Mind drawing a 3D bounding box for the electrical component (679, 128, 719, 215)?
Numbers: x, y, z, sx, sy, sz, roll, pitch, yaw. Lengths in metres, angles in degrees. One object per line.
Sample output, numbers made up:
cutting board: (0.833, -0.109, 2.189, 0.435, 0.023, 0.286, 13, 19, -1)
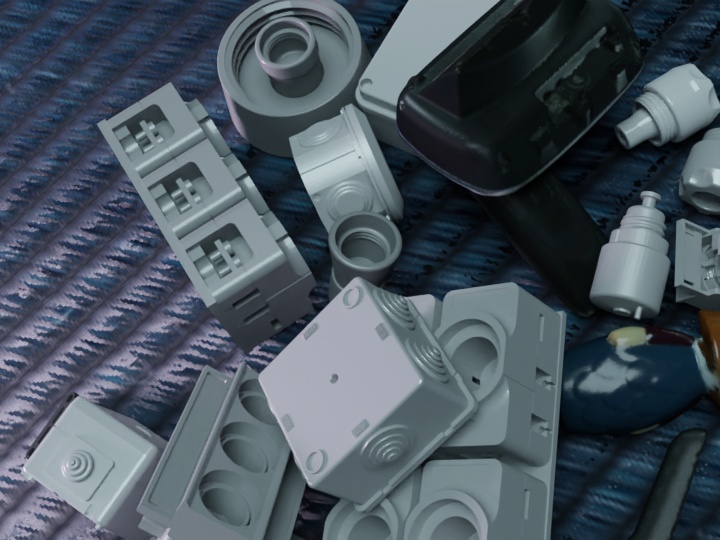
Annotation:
electrical component: (0.226, -0.068, 0.666, 0.043, 0.043, 0.062, 21, 71, 17)

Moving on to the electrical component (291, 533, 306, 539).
electrical component: (-0.076, 0.206, 0.596, 0.074, 0.052, 0.138, 23, 72, 18)

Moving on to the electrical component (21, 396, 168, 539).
electrical component: (-0.143, 0.114, 0.622, 0.062, 0.096, 0.061, 29, 74, 19)

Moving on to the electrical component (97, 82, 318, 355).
electrical component: (-0.092, -0.034, 0.680, 0.062, 0.089, 0.150, -33, 66, -5)

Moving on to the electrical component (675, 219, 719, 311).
electrical component: (0.223, -0.001, 0.621, 0.081, 0.064, 0.042, 19, 67, -27)

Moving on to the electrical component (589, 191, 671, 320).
electrical component: (0.160, -0.008, 0.625, 0.040, 0.040, 0.078, 14, 76, 15)

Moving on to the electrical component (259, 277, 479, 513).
electrical component: (0.001, 0.064, 0.571, 0.099, 0.048, 0.099, -45, 46, 14)

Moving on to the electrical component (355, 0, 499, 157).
electrical component: (0.056, -0.135, 0.715, 0.078, 0.057, 0.113, 25, 73, 18)

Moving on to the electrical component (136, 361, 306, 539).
electrical component: (-0.073, 0.116, 0.594, 0.079, 0.063, 0.121, 29, 30, -7)

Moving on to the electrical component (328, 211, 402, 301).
electrical component: (0.000, 0.000, 0.663, 0.044, 0.065, 0.044, 3, 55, -5)

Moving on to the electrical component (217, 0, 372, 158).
electrical component: (-0.045, -0.138, 0.732, 0.108, 0.060, 0.108, -3, 67, 8)

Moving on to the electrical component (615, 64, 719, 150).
electrical component: (0.193, -0.100, 0.686, 0.062, 0.043, 0.043, -31, 66, -3)

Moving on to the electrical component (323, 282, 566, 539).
electrical component: (0.046, 0.106, 0.590, 0.105, 0.060, 0.186, -9, 62, 38)

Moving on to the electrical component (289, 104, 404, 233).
electrical component: (-0.008, -0.060, 0.683, 0.051, 0.080, 0.080, -24, 66, 4)
